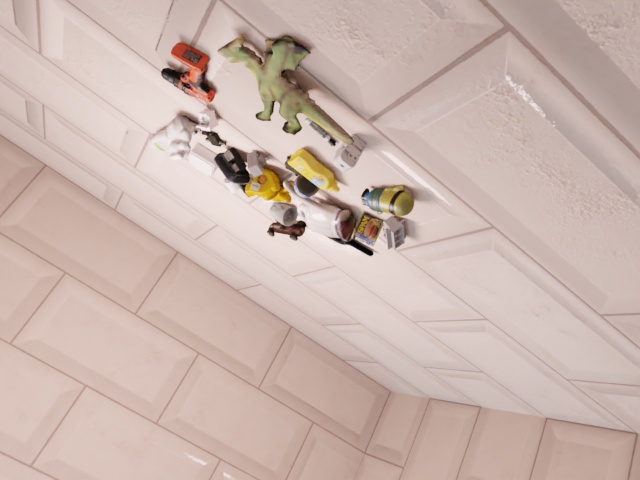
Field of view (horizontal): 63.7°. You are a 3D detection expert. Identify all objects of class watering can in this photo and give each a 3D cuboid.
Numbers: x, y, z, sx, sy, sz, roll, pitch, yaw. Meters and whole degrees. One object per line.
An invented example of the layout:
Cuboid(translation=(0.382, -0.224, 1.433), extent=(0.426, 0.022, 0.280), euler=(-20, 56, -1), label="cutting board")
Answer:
Cuboid(translation=(0.006, -0.094, 1.874), extent=(0.225, 0.105, 0.341), euler=(14, -23, 30), label="watering can")

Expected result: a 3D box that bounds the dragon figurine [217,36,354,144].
Cuboid(translation=(-0.079, -0.409, 1.339), extent=(0.411, 0.125, 0.237), euler=(24, -32, 10), label="dragon figurine")

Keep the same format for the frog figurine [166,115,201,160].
Cuboid(translation=(-0.509, -0.365, 1.855), extent=(0.137, 0.162, 0.120), euler=(6, -34, 41), label="frog figurine")
